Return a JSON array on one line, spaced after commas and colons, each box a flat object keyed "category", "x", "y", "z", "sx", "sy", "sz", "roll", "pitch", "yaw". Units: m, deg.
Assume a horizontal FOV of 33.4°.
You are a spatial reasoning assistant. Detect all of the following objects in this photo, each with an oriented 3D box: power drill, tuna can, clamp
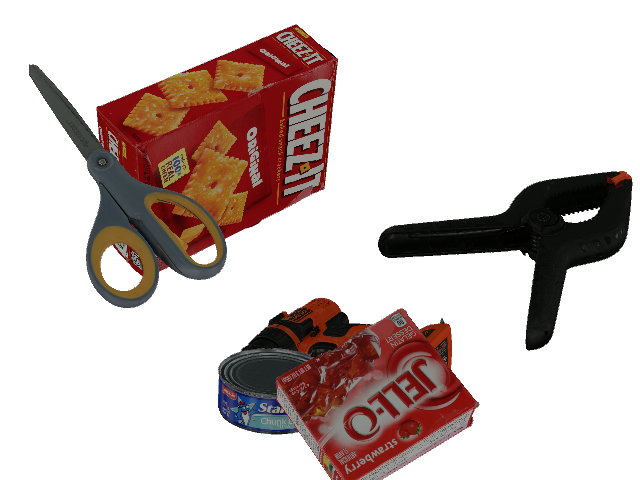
[{"category": "power drill", "x": 0.023, "y": 0.113, "z": 1.062, "sx": 0.188, "sy": 0.057, "sz": 0.184, "roll": 9, "pitch": 23, "yaw": 28}, {"category": "tuna can", "x": -0.036, "y": 0.115, "z": 0.818, "sx": 0.086, "sy": 0.034, "sz": 0.086, "roll": 3, "pitch": 18, "yaw": -1}, {"category": "clamp", "x": 0.173, "y": 0.003, "z": 0.813, "sx": 0.209, "sy": 0.036, "sz": 0.165, "roll": -22, "pitch": 41, "yaw": -24}]

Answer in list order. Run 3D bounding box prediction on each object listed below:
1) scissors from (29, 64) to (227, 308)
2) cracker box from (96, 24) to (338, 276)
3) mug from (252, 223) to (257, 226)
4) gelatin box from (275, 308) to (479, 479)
[{"category": "scissors", "x": -0.150, "y": -0.032, "z": 0.694, "sx": 0.202, "sy": 0.096, "sz": 0.016, "roll": 37, "pitch": -26, "yaw": 13}, {"category": "cracker box", "x": -0.089, "y": -0.079, "z": 0.961, "sx": 0.213, "sy": 0.164, "sz": 0.072, "roll": -28, "pitch": 55, "yaw": -28}, {"category": "mug", "x": -0.099, "y": -0.069, "z": 1.201, "sx": 0.093, "sy": 0.081, "sz": 0.117, "roll": 9, "pitch": 26, "yaw": 6}, {"category": "gelatin box", "x": 0.031, "y": 0.089, "z": 0.591, "sx": 0.089, "sy": 0.073, "sz": 0.030, "roll": -27, "pitch": -29, "yaw": -19}]
